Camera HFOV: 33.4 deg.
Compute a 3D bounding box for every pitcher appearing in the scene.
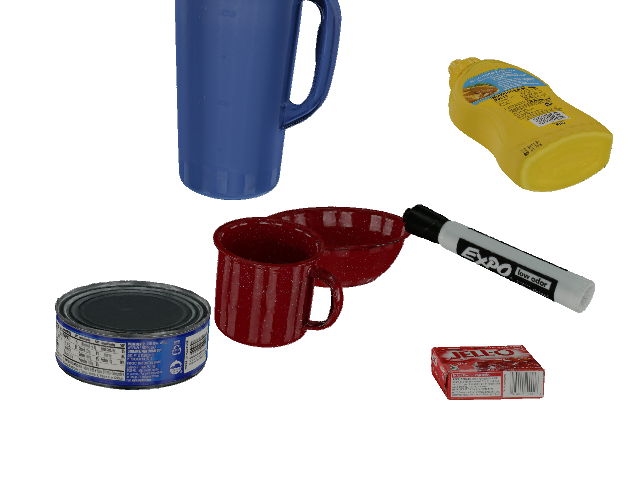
[{"bbox_3d":[-0.077,-0.167,1.090,0.144,0.243,0.149,-9,30,-26],"label":"pitcher"}]

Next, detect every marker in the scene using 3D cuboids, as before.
[{"bbox_3d":[0.097,0.008,0.605,0.121,0.020,0.020,27,15,32],"label":"marker"}]

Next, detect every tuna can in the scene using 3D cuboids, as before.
[{"bbox_3d":[-0.105,0.052,0.597,0.086,0.034,0.086,5,16,-1],"label":"tuna can"}]

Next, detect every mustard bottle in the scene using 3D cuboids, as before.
[{"bbox_3d":[0.173,-0.118,0.978,0.096,0.058,0.192,-18,41,-18],"label":"mustard bottle"}]

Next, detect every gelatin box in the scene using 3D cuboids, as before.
[{"bbox_3d":[0.149,0.117,0.961,0.089,0.030,0.073,0,11,-4],"label":"gelatin box"}]

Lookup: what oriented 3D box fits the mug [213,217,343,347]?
[{"bbox_3d":[-0.035,0.039,0.889,0.117,0.081,0.093,16,26,18],"label":"mug"}]

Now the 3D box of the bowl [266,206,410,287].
[{"bbox_3d":[0.016,0.010,1.110,0.162,0.055,0.162,0,16,0],"label":"bowl"}]
